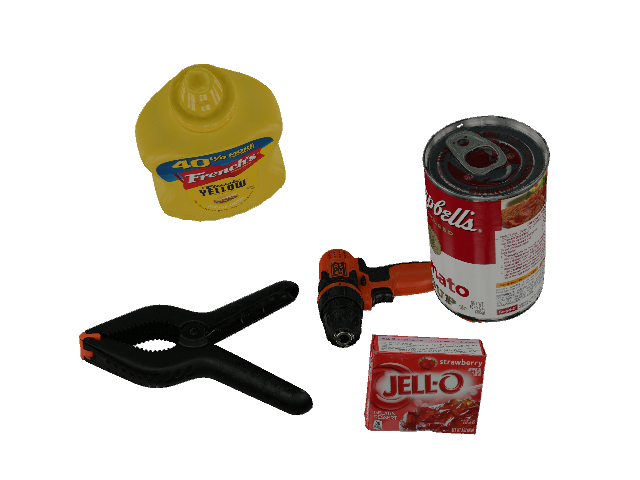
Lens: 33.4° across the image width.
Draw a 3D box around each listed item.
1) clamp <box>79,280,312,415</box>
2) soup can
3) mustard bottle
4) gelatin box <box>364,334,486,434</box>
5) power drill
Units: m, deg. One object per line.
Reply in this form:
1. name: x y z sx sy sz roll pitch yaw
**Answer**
1. clamp: -0.107 0.100 0.954 0.209 0.036 0.164 -4 37 -12
2. soup can: 0.095 -0.011 0.609 0.068 0.068 0.102 -5 -45 5
3. mustard bottle: -0.073 -0.068 0.714 0.096 0.058 0.191 -13 -15 -5
4. gelatin box: 0.081 0.114 0.838 0.089 0.073 0.030 3 25 -1
5. power drill: 0.089 0.062 1.224 0.187 0.057 0.184 -1 28 -1
